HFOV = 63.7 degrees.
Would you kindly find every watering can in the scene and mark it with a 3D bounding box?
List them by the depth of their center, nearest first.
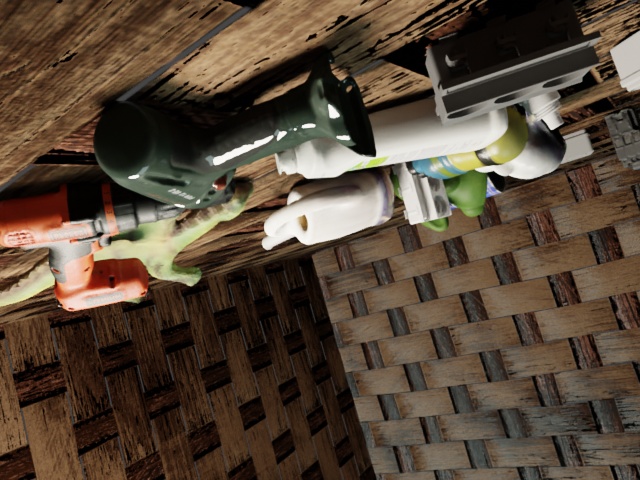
[{"bbox_3d":[0.003,-0.047,0.929,0.225,0.104,0.344,-16,175,-15],"label":"watering can"}]

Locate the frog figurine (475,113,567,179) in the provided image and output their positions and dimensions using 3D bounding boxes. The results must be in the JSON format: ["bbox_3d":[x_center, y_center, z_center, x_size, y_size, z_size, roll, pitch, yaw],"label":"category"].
[{"bbox_3d":[0.299,-0.138,0.824,0.157,0.122,0.140,-35,-176,37],"label":"frog figurine"}]

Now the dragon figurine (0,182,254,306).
[{"bbox_3d":[-0.280,-0.002,0.685,0.413,0.124,0.238,-17,158,-23],"label":"dragon figurine"}]
